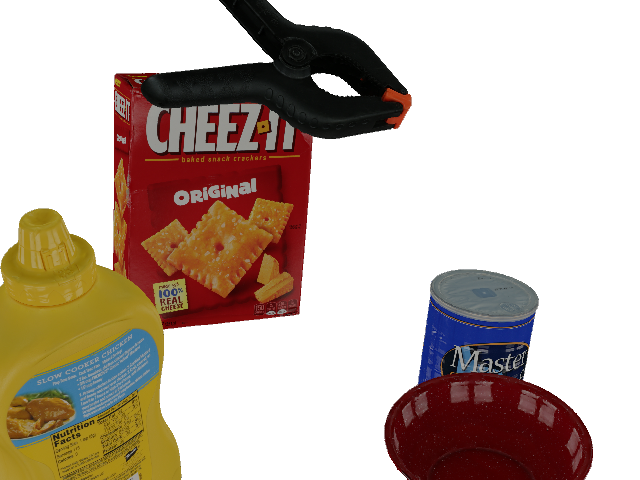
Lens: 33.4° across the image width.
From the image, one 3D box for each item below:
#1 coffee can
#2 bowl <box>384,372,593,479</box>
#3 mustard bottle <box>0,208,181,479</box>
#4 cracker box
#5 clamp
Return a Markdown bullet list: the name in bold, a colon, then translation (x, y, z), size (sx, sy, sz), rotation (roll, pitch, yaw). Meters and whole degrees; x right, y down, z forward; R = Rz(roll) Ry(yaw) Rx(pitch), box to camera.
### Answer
- **coffee can**: translation (0.149, 0.112, 1.037), size (0.103, 0.140, 0.103), rotation (5, 22, -2)
- **bowl**: translation (0.130, 0.174, 0.846), size (0.162, 0.055, 0.162), rotation (0, 32, 0)
- **mustard bottle**: translation (-0.120, 0.069, 0.512), size (0.096, 0.192, 0.058), rotation (-25, 42, -30)
- **cracker box**: translation (-0.094, -0.034, 0.929), size (0.164, 0.214, 0.072), rotation (-3, 20, -23)
- **clamp**: translation (-0.023, -0.123, 0.699), size (0.171, 0.120, 0.039), rotation (14, -20, -11)
